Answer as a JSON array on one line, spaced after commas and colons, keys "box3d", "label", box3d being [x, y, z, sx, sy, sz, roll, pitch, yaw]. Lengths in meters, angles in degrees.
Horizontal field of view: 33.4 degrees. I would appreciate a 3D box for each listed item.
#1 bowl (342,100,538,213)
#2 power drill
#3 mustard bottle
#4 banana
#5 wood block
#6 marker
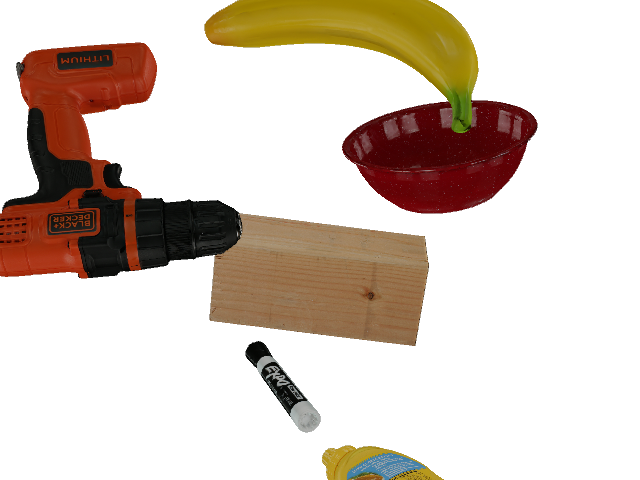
[{"box3d": [0.102, -0.066, 0.892, 0.162, 0.055, 0.162, -9, 24, 4], "label": "bowl"}, {"box3d": [-0.156, -0.061, 0.798, 0.184, 0.187, 0.057, -4, -32, -6], "label": "power drill"}, {"box3d": [0.068, 0.234, 0.968, 0.096, 0.058, 0.192, -17, 25, -36], "label": "mustard bottle"}, {"box3d": [0.019, -0.124, 0.634, 0.198, 0.069, 0.037, 24, -29, 32], "label": "banana"}, {"box3d": [-0.002, 0.038, 1.077, 0.206, 0.091, 0.090, 7, 20, 0], "label": "wood block"}, {"box3d": [-0.032, 0.111, 0.831, 0.020, 0.020, 0.121, 0, 21, -25], "label": "marker"}]
